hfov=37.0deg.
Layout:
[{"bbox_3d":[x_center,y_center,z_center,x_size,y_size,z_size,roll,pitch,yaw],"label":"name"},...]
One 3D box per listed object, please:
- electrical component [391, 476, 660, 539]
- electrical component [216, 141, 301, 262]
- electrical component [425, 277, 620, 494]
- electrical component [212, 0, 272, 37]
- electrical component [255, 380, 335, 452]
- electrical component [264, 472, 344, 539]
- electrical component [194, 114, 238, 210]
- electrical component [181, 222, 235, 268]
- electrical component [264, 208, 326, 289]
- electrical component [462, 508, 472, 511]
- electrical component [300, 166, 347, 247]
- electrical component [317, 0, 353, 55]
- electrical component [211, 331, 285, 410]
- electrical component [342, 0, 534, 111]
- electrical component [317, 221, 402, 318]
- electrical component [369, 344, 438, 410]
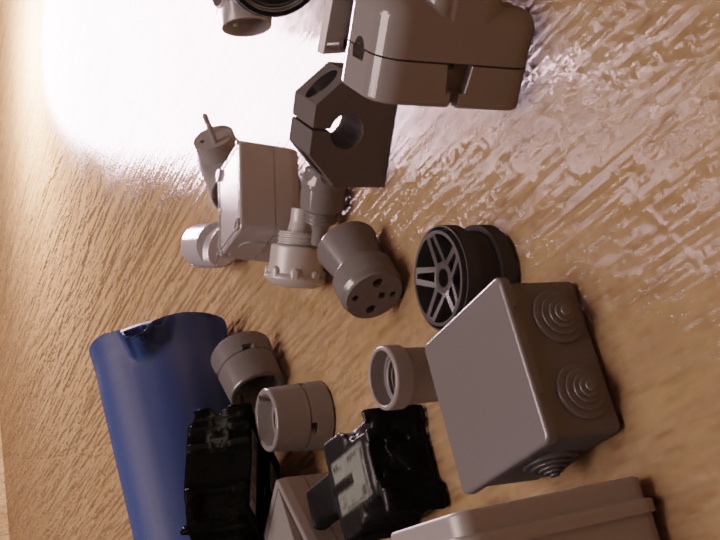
[{"bbox_3d":[0.079,0.138,0.505,0.078,0.113,0.057,-40,58,58],"label":"electrical component"},{"bbox_3d":[-0.082,-0.061,0.893,0.062,0.061,0.096,137,135,-57],"label":"electrical component"},{"bbox_3d":[0.083,0.061,0.565,0.099,0.048,0.099,-51,47,53],"label":"electrical component"},{"bbox_3d":[-0.095,-0.250,0.920,0.079,0.044,0.077,-24,70,62],"label":"electrical component"},{"bbox_3d":[-0.053,0.117,0.849,0.055,0.047,0.055,6,97,64],"label":"electrical component"},{"bbox_3d":[-0.037,0.197,0.805,0.096,0.061,0.061,53,137,50],"label":"electrical component"},{"bbox_3d":[-0.124,-0.102,0.956,0.077,0.043,0.079,-118,8,-51],"label":"electrical component"},{"bbox_3d":[-0.138,-0.023,1.022,0.081,0.043,0.043,1,92,64],"label":"electrical component"},{"bbox_3d":[-0.048,-0.017,0.839,0.048,0.048,0.062,9,93,64],"label":"electrical component"},{"bbox_3d":[0.067,0.156,0.610,0.062,0.043,0.043,-47,50,54],"label":"electrical component"},{"bbox_3d":[-0.029,-0.048,0.807,0.035,0.035,0.061,-137,49,-56],"label":"electrical component"},{"bbox_3d":[0.023,-0.189,0.657,0.063,0.079,0.121,31,121,35],"label":"electrical component"},{"bbox_3d":[-0.096,0.088,0.931,0.047,0.055,0.055,60,142,39],"label":"electrical component"},{"bbox_3d":[0.043,-0.124,0.585,0.053,0.095,0.059,45,131,55],"label":"electrical component"},{"bbox_3d":[0.000,0.000,0.738,0.055,0.045,0.045,61,143,43],"label":"electrical component"},{"bbox_3d":[0.034,0.066,0.670,0.040,0.046,0.040,6,97,64],"label":"electrical component"}]
